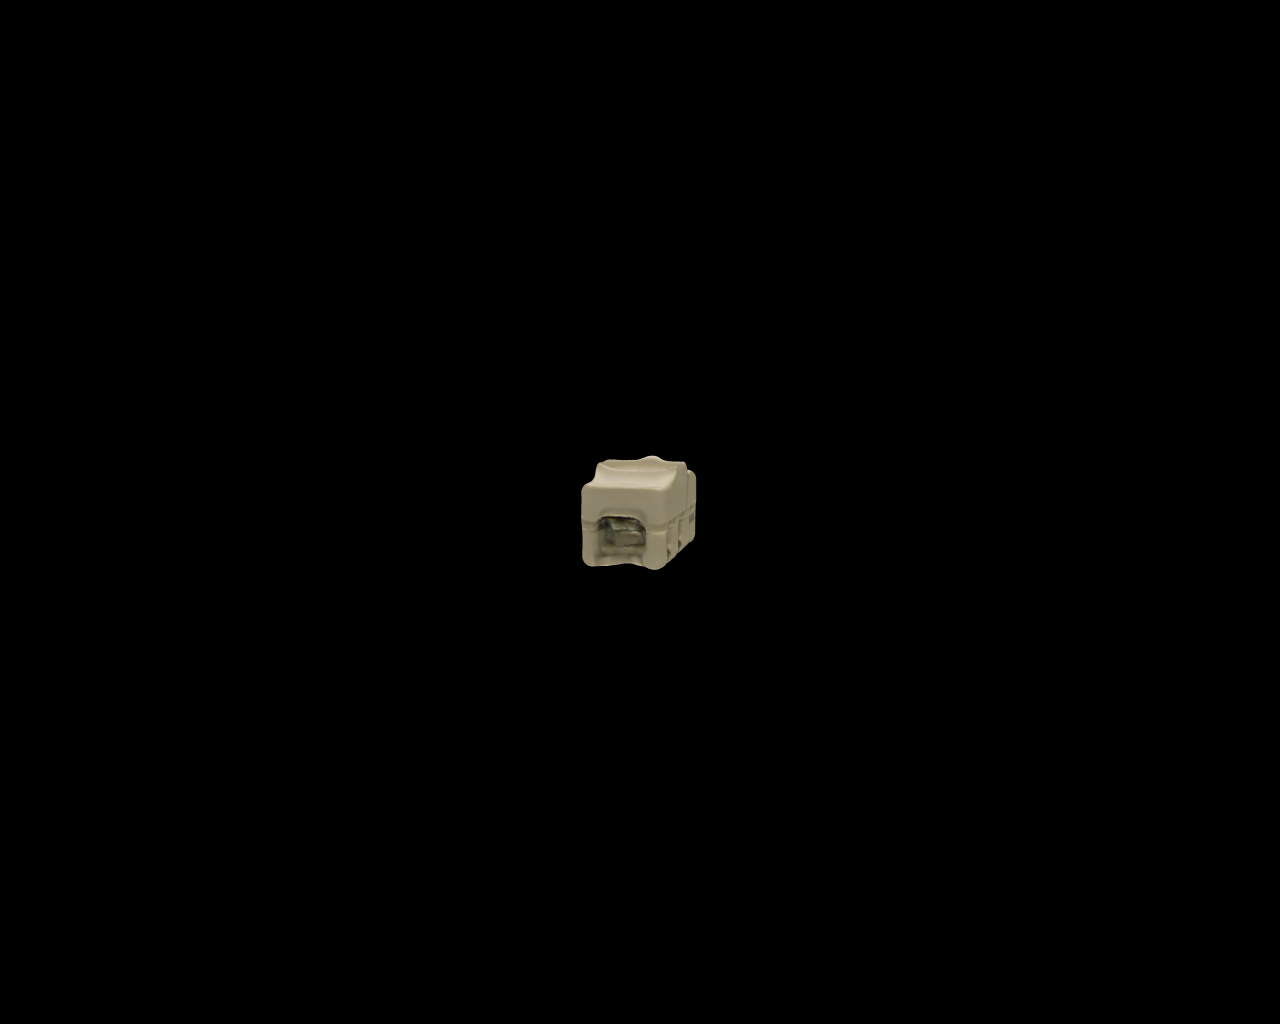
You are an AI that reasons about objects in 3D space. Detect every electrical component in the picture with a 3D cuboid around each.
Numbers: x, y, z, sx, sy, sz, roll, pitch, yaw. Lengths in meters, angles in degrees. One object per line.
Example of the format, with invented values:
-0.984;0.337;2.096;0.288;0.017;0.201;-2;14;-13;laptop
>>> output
0.001;-0.003;0.650;0.050;0.055;0.089;3;10;15;electrical component
